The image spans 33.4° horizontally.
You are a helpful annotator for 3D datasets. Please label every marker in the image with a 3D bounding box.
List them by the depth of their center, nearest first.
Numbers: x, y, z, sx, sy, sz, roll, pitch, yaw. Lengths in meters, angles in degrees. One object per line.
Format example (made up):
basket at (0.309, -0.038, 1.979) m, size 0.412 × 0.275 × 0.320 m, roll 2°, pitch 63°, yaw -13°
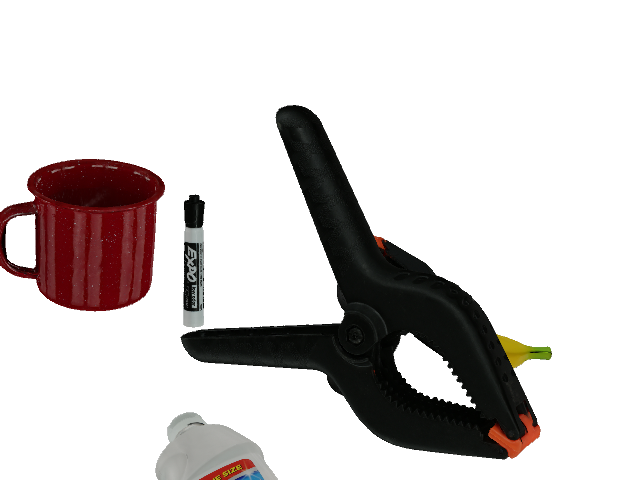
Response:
marker at (-0.115, 0.019, 0.967) m, size 0.020 × 0.121 × 0.020 m, roll 2°, pitch 13°, yaw -1°

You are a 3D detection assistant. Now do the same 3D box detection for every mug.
mug at (-0.168, -0.002, 0.743) m, size 0.117 × 0.081 × 0.093 m, roll -7°, pitch 27°, yaw -27°

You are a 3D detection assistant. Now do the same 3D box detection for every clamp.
clamp at (0.026, 0.035, 0.560) m, size 0.210 × 0.165 × 0.036 m, roll 29°, pitch 24°, yaw 25°
clamp at (0.065, 0.054, 0.786) m, size 0.120 × 0.039 × 0.171 m, roll 7°, pitch 35°, yaw -4°

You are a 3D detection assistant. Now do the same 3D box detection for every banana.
banana at (0.123, 0.084, 1.028) m, size 0.069 × 0.037 × 0.198 m, roll 1°, pitch 18°, yaw -45°

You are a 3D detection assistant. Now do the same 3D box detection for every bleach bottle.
bleach bottle at (-0.061, 0.205, 0.717) m, size 0.102 × 0.068 × 0.251 m, roll -16°, pitch 35°, yaw -18°
